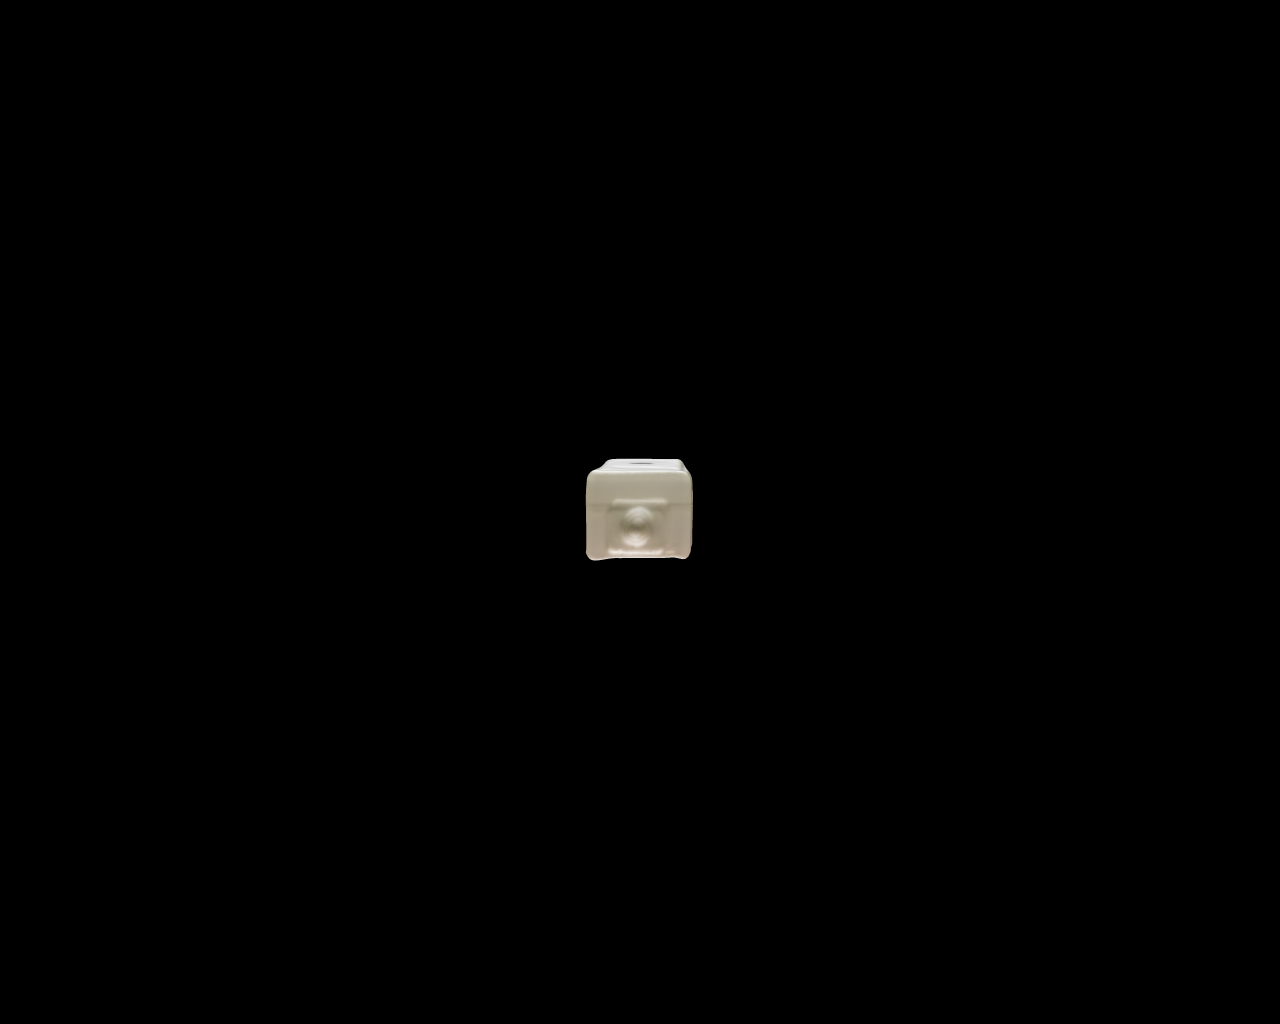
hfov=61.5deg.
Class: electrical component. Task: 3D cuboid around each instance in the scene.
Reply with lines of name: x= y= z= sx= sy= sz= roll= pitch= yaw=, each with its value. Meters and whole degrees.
electrical component: x=0.001 y=-0.003 z=0.650 sx=0.062 sy=0.061 sz=0.096 roll=0 pitch=2 yaw=4
